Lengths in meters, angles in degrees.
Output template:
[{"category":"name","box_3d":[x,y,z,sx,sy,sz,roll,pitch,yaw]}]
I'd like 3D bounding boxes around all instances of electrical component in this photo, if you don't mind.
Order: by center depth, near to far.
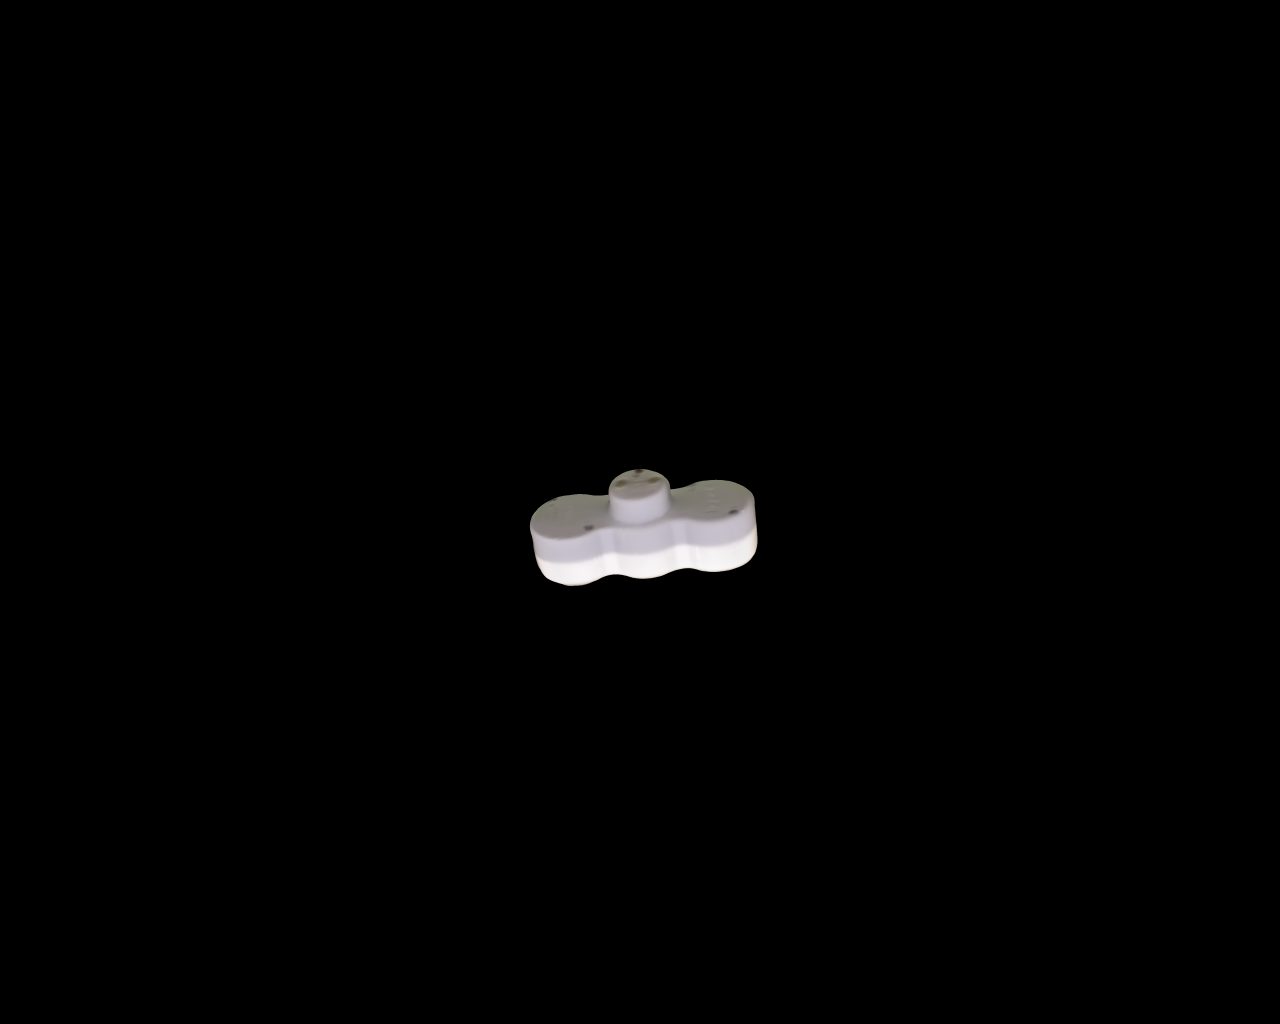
[{"category":"electrical component","box_3d":[0.001,-0.003,0.650,0.138,0.073,0.052,-5,31,3]}]
